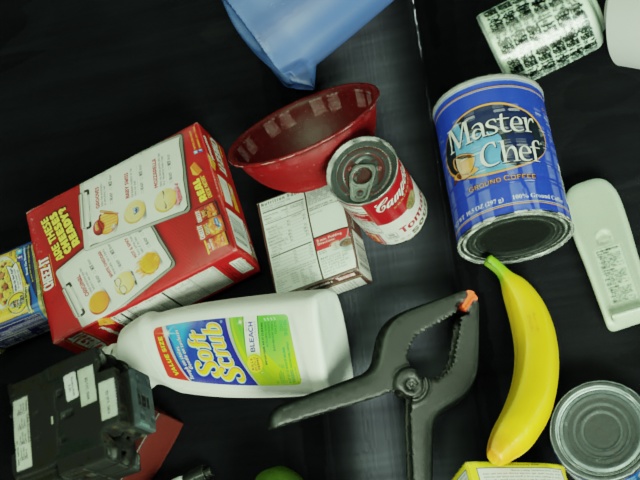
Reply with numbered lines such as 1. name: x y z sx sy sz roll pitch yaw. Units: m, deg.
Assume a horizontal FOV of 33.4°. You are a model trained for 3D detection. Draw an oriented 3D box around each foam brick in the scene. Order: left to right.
1. foam brick: -0.178 0.192 1.019 0.053 0.051 0.078 22 78 29

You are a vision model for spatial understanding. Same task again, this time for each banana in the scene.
1. banana: 0.168 0.104 0.894 0.069 0.037 0.197 12 51 -9

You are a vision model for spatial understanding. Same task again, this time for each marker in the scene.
1. marker: -0.153 0.242 1.006 0.121 0.020 0.020 -26 60 11

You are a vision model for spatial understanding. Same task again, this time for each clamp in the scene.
1. clamp: 0.065 0.125 0.924 0.164 0.036 0.210 30 76 -2

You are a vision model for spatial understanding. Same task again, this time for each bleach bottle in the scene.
1. bleach bottle: -0.098 0.109 1.011 0.251 0.068 0.102 -10 90 25

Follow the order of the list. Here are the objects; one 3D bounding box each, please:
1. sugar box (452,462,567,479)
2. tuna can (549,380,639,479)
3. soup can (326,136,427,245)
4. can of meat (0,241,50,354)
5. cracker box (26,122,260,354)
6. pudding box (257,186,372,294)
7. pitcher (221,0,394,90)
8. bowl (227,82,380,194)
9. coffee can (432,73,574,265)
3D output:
1. sugar box: 0.164 0.254 0.804 0.093 0.048 0.176 5 49 -19
2. tuna can: 0.231 0.158 0.868 0.086 0.033 0.086 -9 65 19
3. soup can: 0.055 -0.044 0.991 0.069 0.102 0.068 -9 65 19
4. can of meat: -0.321 0.058 1.136 0.084 0.057 0.102 -22 62 11
5. cracker box: -0.182 0.002 1.092 0.214 0.072 0.164 -27 59 12
6. pudding box: -0.007 0.001 1.036 0.090 0.039 0.113 -21 59 15
7. pitcher: 0.013 -0.286 1.098 0.243 0.149 0.145 -37 35 0
8. bowl: -0.007 -0.092 1.041 0.162 0.055 0.162 -22 23 10
9. coffee can: 0.162 -0.062 0.953 0.103 0.102 0.140 -15 64 17
